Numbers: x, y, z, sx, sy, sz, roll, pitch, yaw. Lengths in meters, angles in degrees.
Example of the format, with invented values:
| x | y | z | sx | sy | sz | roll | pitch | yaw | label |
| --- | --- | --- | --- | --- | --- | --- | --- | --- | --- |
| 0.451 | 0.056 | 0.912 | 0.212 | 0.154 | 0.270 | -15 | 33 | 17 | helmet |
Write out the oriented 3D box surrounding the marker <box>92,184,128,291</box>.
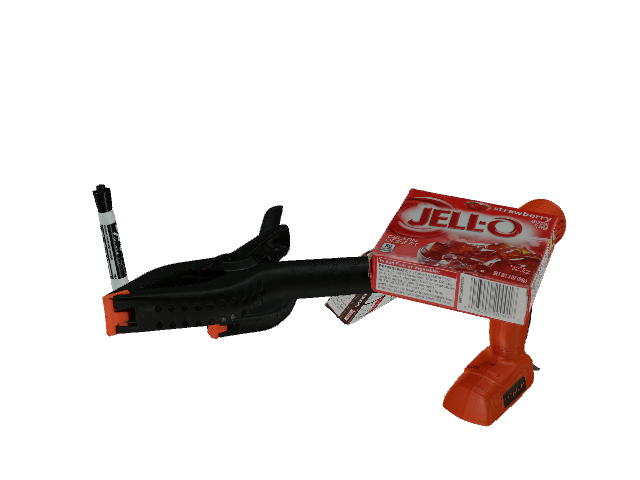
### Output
| x | y | z | sx | sy | sz | roll | pitch | yaw | label |
| --- | --- | --- | --- | --- | --- | --- | --- | --- | --- |
| -0.227 | -0.003 | 1.158 | 0.020 | 0.121 | 0.020 | -6 | 21 | 2 | marker |

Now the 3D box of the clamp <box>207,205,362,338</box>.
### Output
| x | y | z | sx | sy | sz | roll | pitch | yaw | label |
| --- | --- | --- | --- | --- | --- | --- | --- | --- | --- |
| -0.052 | 0.029 | 1.010 | 0.171 | 0.039 | 0.120 | -28 | 49 | -35 | clamp |

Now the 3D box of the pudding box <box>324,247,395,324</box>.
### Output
| x | y | z | sx | sy | sz | roll | pitch | yaw | label |
| --- | --- | --- | --- | --- | --- | --- | --- | --- | --- |
| 0.068 | 0.040 | 1.202 | 0.113 | 0.039 | 0.090 | -26 | -24 | -51 | pudding box |

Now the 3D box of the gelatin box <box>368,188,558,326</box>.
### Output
| x | y | z | sx | sy | sz | roll | pitch | yaw | label |
| --- | --- | --- | --- | --- | --- | --- | --- | --- | --- |
| 0.080 | 0.006 | 0.592 | 0.089 | 0.030 | 0.073 | 13 | 36 | 18 | gelatin box |

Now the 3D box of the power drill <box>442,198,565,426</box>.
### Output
| x | y | z | sx | sy | sz | roll | pitch | yaw | label |
| --- | --- | --- | --- | --- | --- | --- | --- | --- | --- |
| 0.156 | 0.070 | 0.956 | 0.057 | 0.188 | 0.184 | 23 | 34 | 31 | power drill |

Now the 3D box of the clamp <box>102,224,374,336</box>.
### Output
| x | y | z | sx | sy | sz | roll | pitch | yaw | label |
| --- | --- | --- | --- | --- | --- | --- | --- | --- | --- |
| -0.049 | 0.029 | 0.747 | 0.209 | 0.036 | 0.165 | -17 | 18 | -41 | clamp |
